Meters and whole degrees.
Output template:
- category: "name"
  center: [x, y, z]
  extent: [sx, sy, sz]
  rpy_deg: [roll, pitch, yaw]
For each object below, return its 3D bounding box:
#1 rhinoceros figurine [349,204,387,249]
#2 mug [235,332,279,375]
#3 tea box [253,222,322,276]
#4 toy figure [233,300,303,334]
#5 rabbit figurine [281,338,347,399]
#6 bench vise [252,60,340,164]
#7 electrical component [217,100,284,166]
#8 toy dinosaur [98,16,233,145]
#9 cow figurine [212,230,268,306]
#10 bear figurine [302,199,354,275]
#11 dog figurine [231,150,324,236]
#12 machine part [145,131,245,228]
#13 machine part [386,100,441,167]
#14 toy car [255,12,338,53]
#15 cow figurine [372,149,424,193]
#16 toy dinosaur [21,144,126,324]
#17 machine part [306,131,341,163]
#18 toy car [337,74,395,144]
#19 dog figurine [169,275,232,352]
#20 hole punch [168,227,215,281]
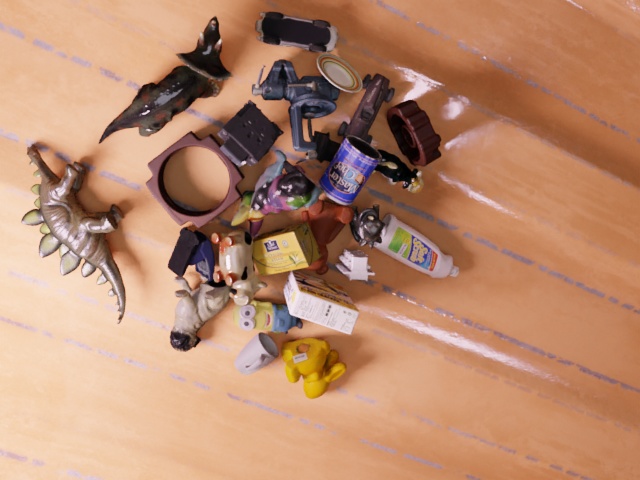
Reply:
- category: "rhinoceros figurine"
  center: [0.117, -0.032, 1.357]
  extent: [0.073, 0.190, 0.112]
  rpy_deg: [-2, 82, -5]
- category: "mug"
  center: [-0.173, 0.313, 1.418]
  extent: [0.107, 0.110, 0.080]
  rpy_deg: [-41, 109, 14]
- category: "tea box"
  center: [-0.092, 0.025, 1.345]
  extent: [0.170, 0.068, 0.098]
  rpy_deg: [-15, 105, 39]
- category: "toy figure"
  center: [-0.138, 0.204, 1.412]
  extent: [0.180, 0.089, 0.082]
  rpy_deg: [4, 69, -19]
- category: "rabbit figurine"
  center: [-0.016, 0.349, 1.456]
  extent: [0.162, 0.122, 0.173]
  rpy_deg: [-20, 117, -14]
- category: "bench vise"
  center: [-0.052, -0.312, 1.301]
  extent: [0.223, 0.129, 0.240]
  rpy_deg: [-2, 81, -28]
- category: "electrical component"
  center: [-0.168, -0.239, 1.250]
  extent: [0.115, 0.058, 0.134]
  rpy_deg: [41, 71, -15]
- category: "toy dinosaur"
  center: [-0.351, -0.328, 1.228]
  extent: [0.405, 0.192, 0.131]
  rpy_deg: [-40, 101, -1]
- category: "cow figurine"
  center: [-0.196, 0.070, 1.331]
  extent: [0.127, 0.086, 0.194]
  rpy_deg: [-16, 109, -48]
- category: "bear figurine"
  center: [-0.003, -0.004, 1.373]
  extent: [0.120, 0.132, 0.195]
  rpy_deg: [18, 91, -10]
- category: "dog figurine"
  center: [-0.115, -0.091, 1.307]
  extent: [0.219, 0.192, 0.108]
  rpy_deg: [-50, 137, 11]
- category: "machine part"
  center: [-0.305, -0.147, 1.321]
  extent: [0.201, 0.087, 0.201]
  rpy_deg: [-38, 105, 0]
- category: "machine part"
  center: [0.234, -0.266, 1.340]
  extent: [0.056, 0.179, 0.179]
  rpy_deg: [-30, 103, -5]
- category: "toy car"
  center: [-0.057, -0.504, 1.310]
  extent: [0.202, 0.056, 0.073]
  rpy_deg: [7, 105, -8]
- category: "cow figurine"
  center: [0.206, -0.175, 1.386]
  extent: [0.167, 0.098, 0.068]
  rpy_deg: [27, 91, -11]
- category: "toy dinosaur"
  center: [-0.578, -0.020, 1.298]
  extent: [0.198, 0.105, 0.471]
  rpy_deg: [-34, 94, 6]
- category: "machine part"
  center: [0.039, -0.227, 1.383]
  extent: [0.139, 0.039, 0.084]
  rpy_deg: [20, 91, -10]
- category: "toy car"
  center: [0.120, -0.327, 1.362]
  extent: [0.089, 0.053, 0.202]
  rpy_deg: [28, 89, -9]
- category: "dog figurine"
  center: [-0.302, 0.195, 1.387]
  extent: [0.172, 0.121, 0.190]
  rpy_deg: [2, 114, -5]
- category: "hole punch"
  center: [-0.308, 0.037, 1.336]
  extent: [0.092, 0.142, 0.115]
  rpy_deg: [19, 92, -31]
